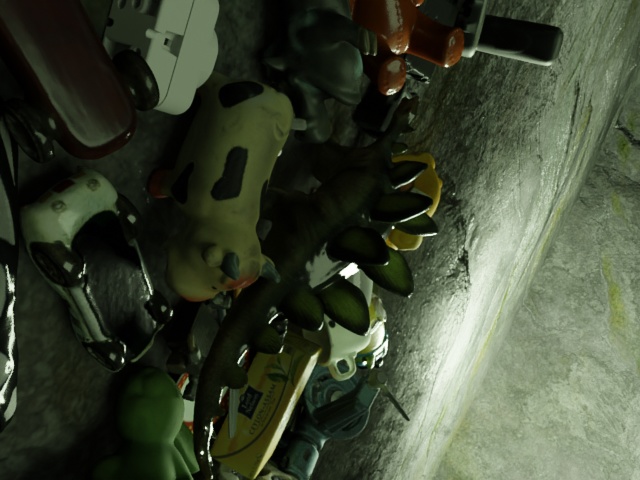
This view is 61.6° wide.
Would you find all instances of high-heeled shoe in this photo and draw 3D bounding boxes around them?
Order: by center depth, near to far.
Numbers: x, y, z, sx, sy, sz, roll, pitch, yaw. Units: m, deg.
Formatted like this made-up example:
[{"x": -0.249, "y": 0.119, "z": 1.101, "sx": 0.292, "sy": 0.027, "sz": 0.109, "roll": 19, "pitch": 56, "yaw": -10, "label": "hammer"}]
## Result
[{"x": -0.230, "y": 0.026, "z": 0.357, "sx": 0.248, "sy": 0.086, "sz": 0.145, "roll": 108, "pitch": -6, "yaw": -49, "label": "high-heeled shoe"}]

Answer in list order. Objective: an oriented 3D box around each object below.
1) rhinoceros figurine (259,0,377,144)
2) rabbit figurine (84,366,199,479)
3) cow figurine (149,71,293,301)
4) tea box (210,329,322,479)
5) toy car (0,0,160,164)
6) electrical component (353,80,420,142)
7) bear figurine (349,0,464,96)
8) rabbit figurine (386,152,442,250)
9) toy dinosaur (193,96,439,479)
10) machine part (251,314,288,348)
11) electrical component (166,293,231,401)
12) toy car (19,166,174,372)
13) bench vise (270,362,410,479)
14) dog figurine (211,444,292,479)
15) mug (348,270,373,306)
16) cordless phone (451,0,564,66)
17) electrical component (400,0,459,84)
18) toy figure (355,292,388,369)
[{"x": -0.006, "y": -0.183, "z": 0.493, "sx": 0.073, "sy": 0.112, "sz": 0.190, "roll": -70, "pitch": 155, "yaw": -62, "label": "rhinoceros figurine"}, {"x": -0.160, "y": 0.213, "z": 0.520, "sx": 0.159, "sy": 0.121, "sz": 0.170, "roll": 85, "pitch": 6, "yaw": -66, "label": "rabbit figurine"}, {"x": -0.079, "y": -0.040, "z": 0.459, "sx": 0.085, "sy": 0.127, "sz": 0.194, "roll": 17, "pitch": 94, "yaw": -57, "label": "cow figurine"}, {"x": -0.067, "y": 0.206, "z": 0.699, "sx": 0.169, "sy": 0.068, "sz": 0.098, "roll": -64, "pitch": 171, "yaw": 1, "label": "tea box"}, {"x": -0.167, "y": -0.139, "z": 0.295, "sx": 0.089, "sy": 0.053, "sz": 0.201, "roll": -41, "pitch": 123, "yaw": -29, "label": "toy car"}, {"x": 0.082, "y": -0.154, "z": 0.712, "sx": 0.074, "sy": 0.048, "sz": 0.119, "roll": 15, "pitch": 99, "yaw": -59, "label": "electrical component"}, {"x": 0.071, "y": -0.268, "z": 0.531, "sx": 0.120, "sy": 0.132, "sz": 0.195, "roll": -28, "pitch": 144, "yaw": -19, "label": "bear figurine"}, {"x": 0.107, "y": -0.049, "z": 0.796, "sx": 0.162, "sy": 0.122, "sz": 0.173, "roll": -60, "pitch": 167, "yaw": -30, "label": "rabbit figurine"}, {"x": -0.001, "y": -0.002, "z": 0.540, "sx": 0.471, "sy": 0.199, "sz": 0.104, "roll": -52, "pitch": 142, "yaw": -26, "label": "toy dinosaur"}, {"x": -0.047, "y": 0.079, "z": 0.656, "sx": 0.139, "sy": 0.039, "sz": 0.084, "roll": -67, "pitch": 175, "yaw": -64, "label": "machine part"}, {"x": -0.120, "y": 0.099, "z": 0.543, "sx": 0.102, "sy": 0.045, "sz": 0.078, "roll": -73, "pitch": 149, "yaw": -51, "label": "electrical component"}, {"x": -0.172, "y": 0.034, "z": 0.431, "sx": 0.073, "sy": 0.056, "sz": 0.201, "roll": -48, "pitch": 154, "yaw": -35, "label": "toy car"}, {"x": 0.013, "y": 0.261, "z": 0.798, "sx": 0.240, "sy": 0.129, "sz": 0.224, "roll": -45, "pitch": 178, "yaw": 44, "label": "bench vise"}, {"x": -0.117, "y": 0.388, "z": 0.690, "sx": 0.190, "sy": 0.172, "sz": 0.121, "roll": -63, "pitch": -174, "yaw": -3, "label": "dog figurine"}, {"x": 0.045, "y": 0.037, "z": 0.767, "sx": 0.109, "sy": 0.081, "sz": 0.107, "roll": -11, "pitch": 112, "yaw": -50, "label": "mug"}, {"x": 0.236, "y": -0.309, "z": 0.706, "sx": 0.089, "sy": 0.184, "sz": 0.146, "roll": -22, "pitch": 130, "yaw": -45, "label": "cordless phone"}, {"x": 0.120, "y": -0.274, "z": 0.675, "sx": 0.115, "sy": 0.058, "sz": 0.134, "roll": -7, "pitch": 118, "yaw": -58, "label": "electrical component"}, {"x": 0.069, "y": 0.156, "z": 0.895, "sx": 0.089, "sy": 0.082, "sz": 0.179, "roll": -46, "pitch": 148, "yaw": -32, "label": "toy figure"}]
